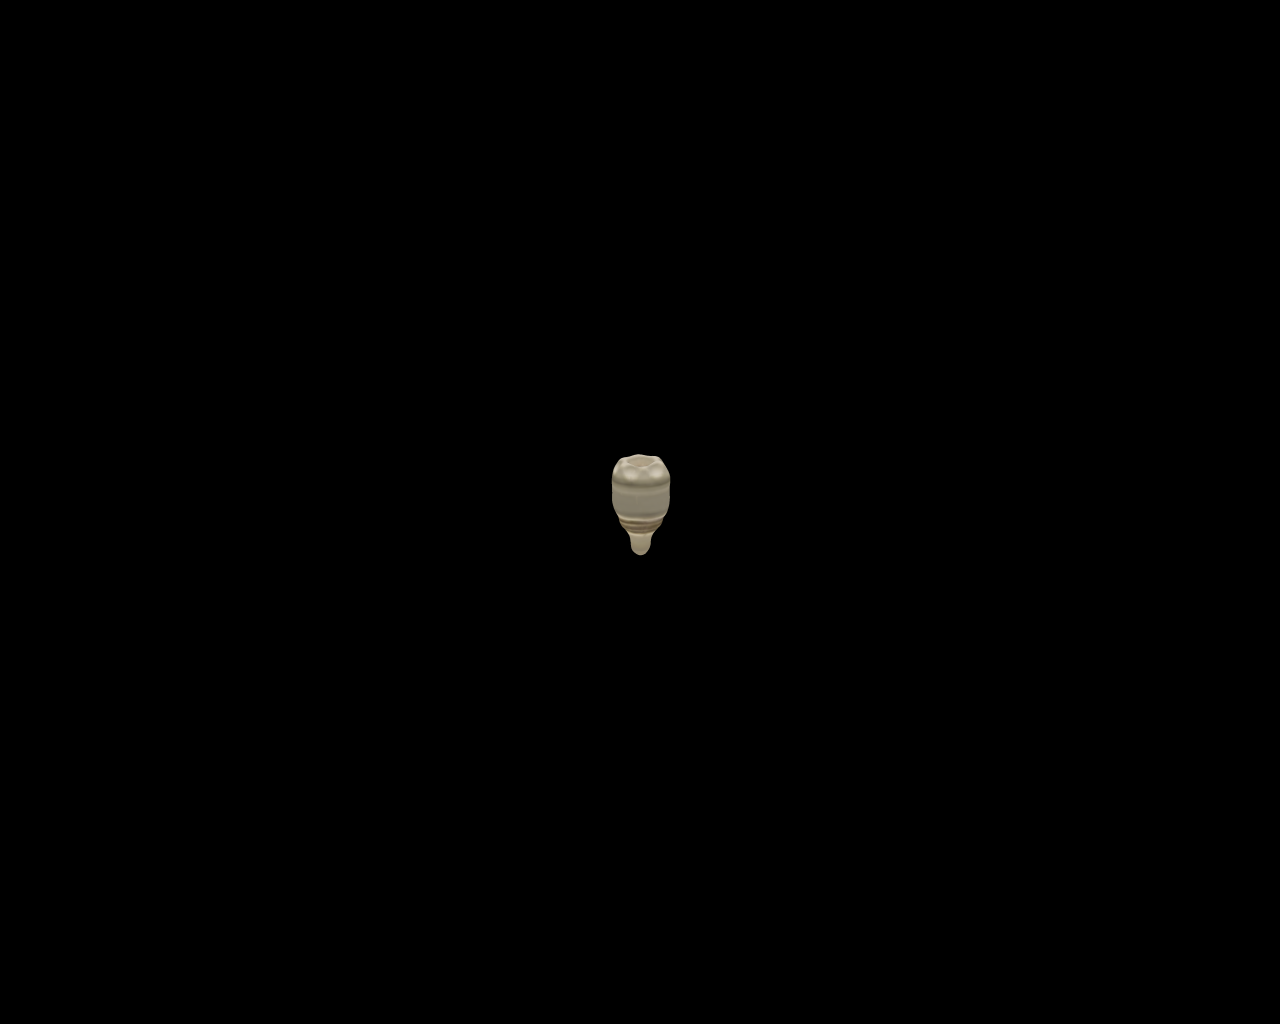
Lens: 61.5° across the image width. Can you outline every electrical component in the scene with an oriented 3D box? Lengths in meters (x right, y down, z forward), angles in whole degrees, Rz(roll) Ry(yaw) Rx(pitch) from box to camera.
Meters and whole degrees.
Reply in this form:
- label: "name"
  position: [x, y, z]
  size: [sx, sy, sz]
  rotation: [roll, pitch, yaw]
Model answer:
- label: "electrical component"
  position: [0.001, -0.003, 0.650]
  size: [0.035, 0.061, 0.035]
  rotation: [0, 18, 0]
